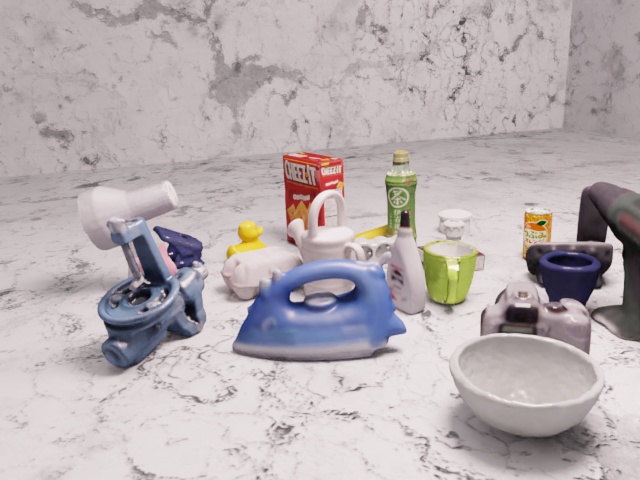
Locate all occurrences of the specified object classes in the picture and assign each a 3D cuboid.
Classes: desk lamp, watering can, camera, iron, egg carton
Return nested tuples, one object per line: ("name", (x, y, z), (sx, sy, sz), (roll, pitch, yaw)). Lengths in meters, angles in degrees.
("desk lamp", (-0.345, -0.007, 1.108), (0.203, 0.214, 0.118), (-3, 17, -2))
("watering can", (0.008, 0.004, 1.049), (0.172, 0.194, 0.101), (4, 18, 23))
("camera", (0.304, 0.107, 0.823), (0.143, 0.101, 0.137), (2, 17, 15))
("iron", (-0.006, 0.092, 0.851), (0.258, 0.141, 0.118), (-4, 17, -5))
("egg carton", (-0.108, 0.061, 1.095), (0.151, 0.069, 0.107), (-12, 19, -29))

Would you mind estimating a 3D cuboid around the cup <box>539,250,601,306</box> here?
("cup", (0.401, 0.071, 0.939), (0.091, 0.095, 0.118), (-1, 17, 4))

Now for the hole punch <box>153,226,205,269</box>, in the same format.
("hole punch", (-0.310, 0.010, 1.259), (0.101, 0.091, 0.108), (-11, 19, -25))

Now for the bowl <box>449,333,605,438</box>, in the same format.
("bowl", (0.232, 0.174, 0.656), (0.167, 0.075, 0.167), (-2, 17, 1))

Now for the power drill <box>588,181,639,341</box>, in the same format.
("power drill", (0.468, 0.032, 0.859), (0.075, 0.208, 0.229), (-5, 17, -7))

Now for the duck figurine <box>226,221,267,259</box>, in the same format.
("duck figurine", (-0.163, 0.002, 1.273), (0.077, 0.086, 0.105), (12, 22, 40))

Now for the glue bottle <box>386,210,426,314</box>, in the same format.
("glue bottle", (0.143, 0.034, 0.966), (0.037, 0.173, 0.077), (-13, 20, -30))

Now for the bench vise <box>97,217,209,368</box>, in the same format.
("bench vise", (-0.260, 0.057, 0.872), (0.121, 0.220, 0.207), (1, 17, 11))

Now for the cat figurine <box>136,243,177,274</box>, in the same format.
("cat figurine", (-0.274, 0.066, 1.021), (0.127, 0.118, 0.067), (11, 22, 38))

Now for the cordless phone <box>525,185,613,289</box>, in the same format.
("cordless phone", (0.458, -0.012, 1.048), (0.147, 0.185, 0.094), (0, 17, 8))
